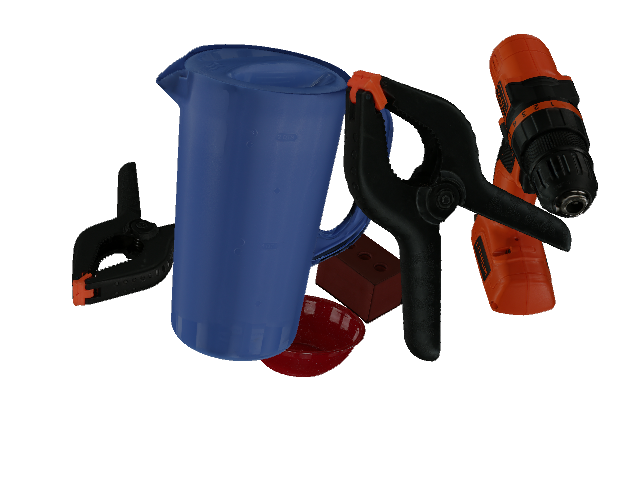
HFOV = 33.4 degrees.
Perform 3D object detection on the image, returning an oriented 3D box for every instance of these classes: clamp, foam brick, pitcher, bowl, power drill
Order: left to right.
[{"bbox_3d":[-0.179,-0.007,1.032,0.165,0.036,0.209,25,39,23],"label":"clamp"},{"bbox_3d":[-0.046,-0.028,0.866,0.149,0.243,0.144,23,28,30],"label":"pitcher"},{"bbox_3d":[-0.027,0.125,1.336,0.162,0.055,0.162,6,22,-2],"label":"bowl"},{"bbox_3d":[0.042,0.035,1.066,0.052,0.051,0.078,-26,48,-36],"label":"foam brick"},{"bbox_3d":[0.059,-0.015,0.608,0.171,0.120,0.039,46,-13,-21],"label":"clamp"},{"bbox_3d":[0.157,-0.034,0.796,0.057,0.188,0.184,-1,43,-2],"label":"power drill"}]
